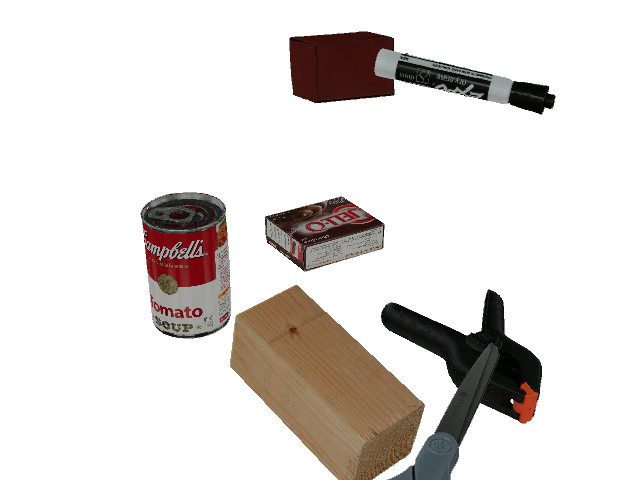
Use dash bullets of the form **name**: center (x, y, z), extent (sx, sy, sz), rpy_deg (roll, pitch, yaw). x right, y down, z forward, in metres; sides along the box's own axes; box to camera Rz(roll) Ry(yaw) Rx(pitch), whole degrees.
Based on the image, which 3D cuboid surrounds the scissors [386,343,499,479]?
- **scissors**: center (0.075, 0.126, 0.566), extent (0.096, 0.016, 0.201), rpy_deg (25, 44, 33)

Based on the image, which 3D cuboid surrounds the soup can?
- **soup can**: center (-0.109, 0.020, 0.875), extent (0.068, 0.102, 0.068), rpy_deg (0, 29, 0)

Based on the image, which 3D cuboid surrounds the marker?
- **marker**: center (0.096, -0.105, 0.709), extent (0.121, 0.020, 0.020), rpy_deg (16, 4, 15)

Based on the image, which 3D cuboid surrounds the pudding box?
- **pudding box**: center (0.005, -0.009, 1.244), extent (0.113, 0.039, 0.090), rpy_deg (-18, 31, -28)

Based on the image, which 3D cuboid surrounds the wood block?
- **wood block**: center (0.003, 0.154, 1.143), extent (0.090, 0.090, 0.206), rpy_deg (-26, 53, -32)

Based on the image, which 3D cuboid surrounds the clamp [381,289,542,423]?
- **clamp**: center (0.144, 0.093, 0.923), extent (0.120, 0.039, 0.172), rpy_deg (-17, 37, -25)

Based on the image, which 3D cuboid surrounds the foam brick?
- **foam brick**: center (0.019, -0.150, 0.923), extent (0.078, 0.051, 0.053), rpy_deg (-9, 20, -24)
